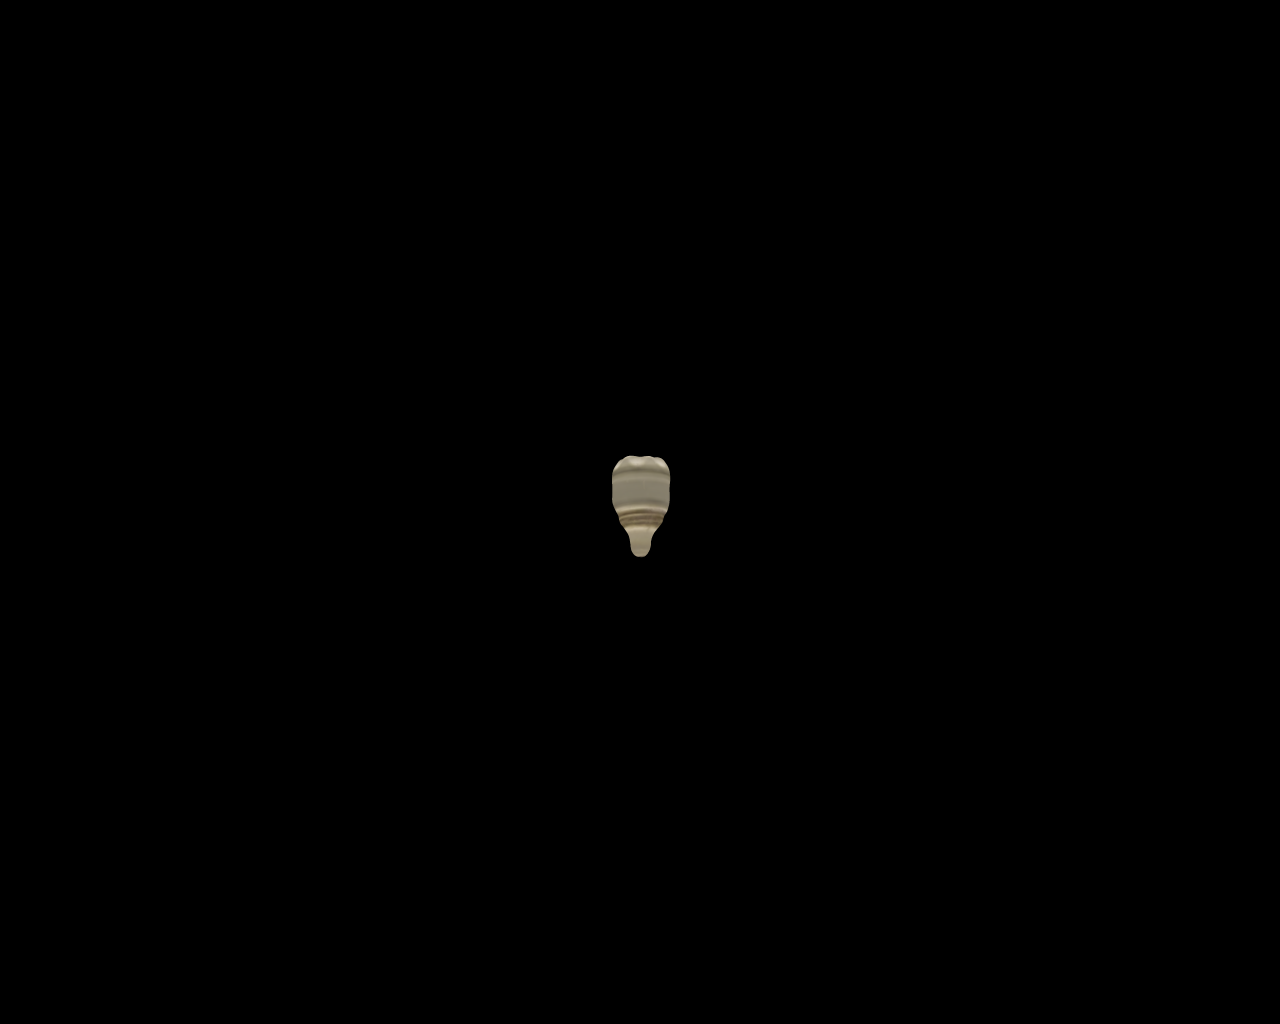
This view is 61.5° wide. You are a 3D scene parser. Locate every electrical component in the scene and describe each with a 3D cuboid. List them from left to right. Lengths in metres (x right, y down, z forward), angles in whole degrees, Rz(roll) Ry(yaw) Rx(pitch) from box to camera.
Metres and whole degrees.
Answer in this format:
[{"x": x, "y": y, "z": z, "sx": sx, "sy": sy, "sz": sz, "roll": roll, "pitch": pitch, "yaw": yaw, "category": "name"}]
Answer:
[{"x": 0.001, "y": -0.003, "z": 0.650, "sx": 0.035, "sy": 0.061, "sz": 0.035, "roll": 0, "pitch": -11, "yaw": 0, "category": "electrical component"}]
